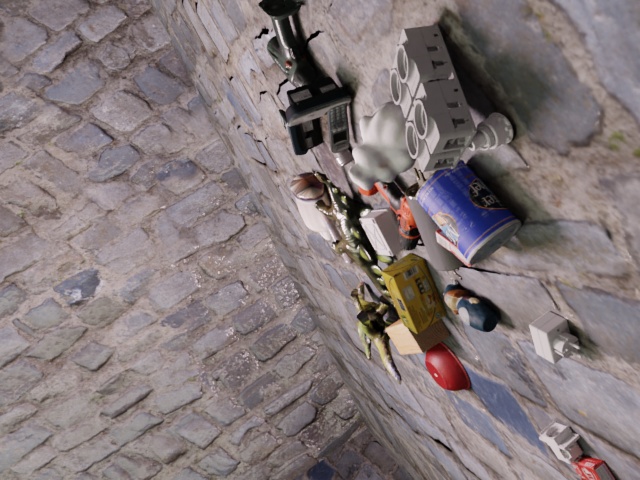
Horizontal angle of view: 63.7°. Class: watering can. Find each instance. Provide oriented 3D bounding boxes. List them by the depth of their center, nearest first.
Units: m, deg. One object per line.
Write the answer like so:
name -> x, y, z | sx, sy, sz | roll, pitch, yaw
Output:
watering can -> 0.005, -0.082, 1.622 | 0.104, 0.219, 0.354 | -29, 38, -10

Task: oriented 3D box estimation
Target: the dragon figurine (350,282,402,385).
dragon figurine -> 0.173, 0.301, 1.654 | 0.122, 0.420, 0.237 | -8, -35, -6

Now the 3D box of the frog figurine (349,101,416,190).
frog figurine -> 0.112, -0.170, 0.918 | 0.160, 0.139, 0.120 | -29, -24, -15
